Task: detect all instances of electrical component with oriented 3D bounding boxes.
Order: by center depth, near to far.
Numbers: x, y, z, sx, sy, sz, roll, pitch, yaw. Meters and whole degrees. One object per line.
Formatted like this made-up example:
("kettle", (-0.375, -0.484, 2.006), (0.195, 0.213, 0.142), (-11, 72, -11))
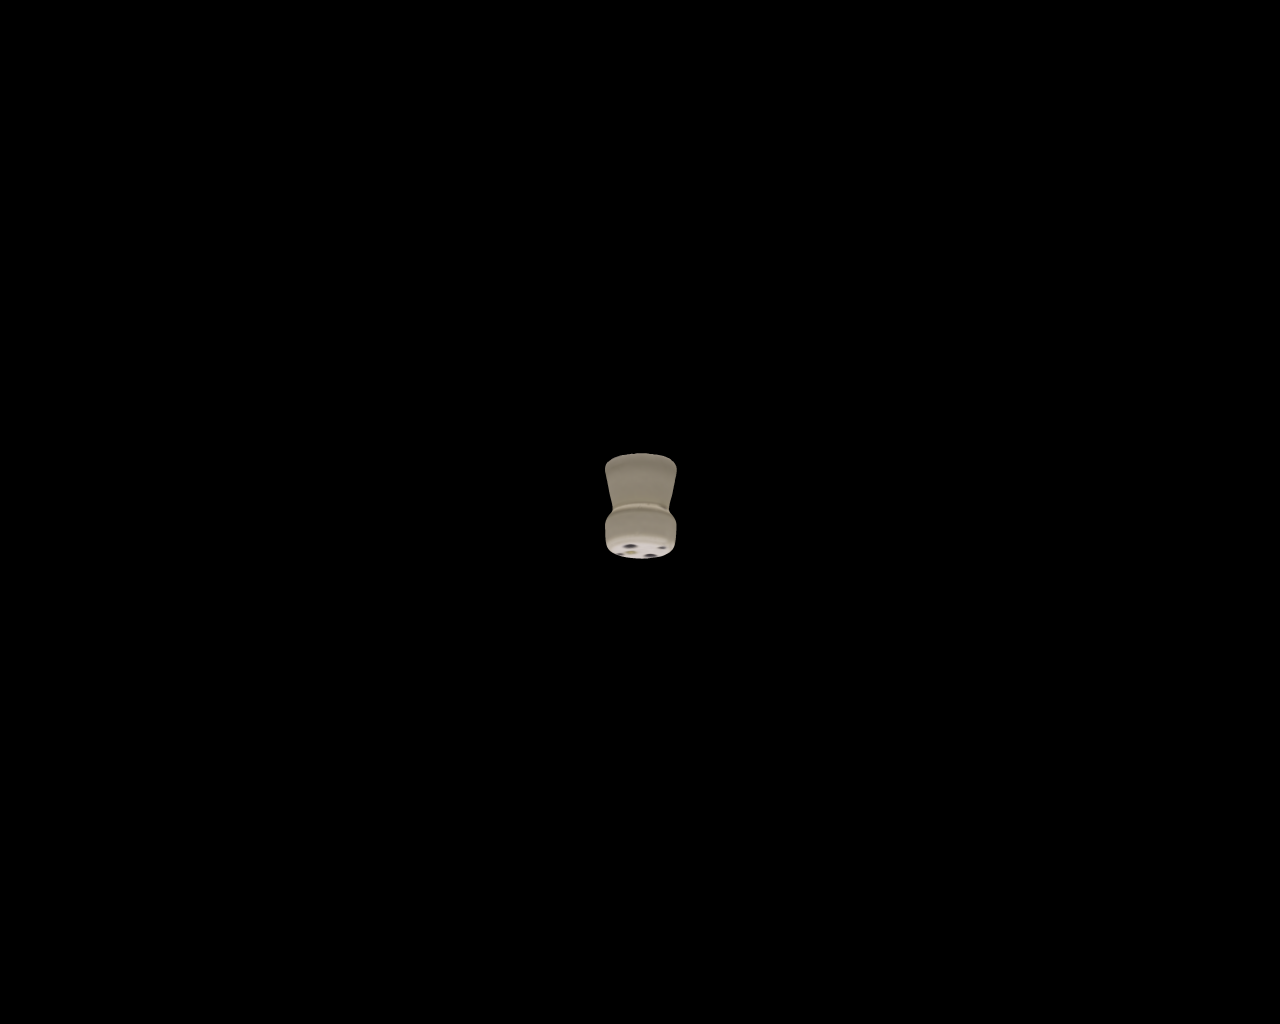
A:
("electrical component", (0.001, -0.003, 0.650), (0.045, 0.055, 0.044), (0, -18, 0))
